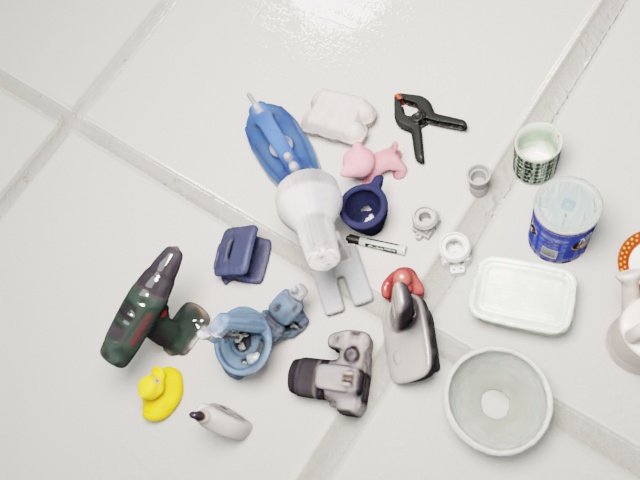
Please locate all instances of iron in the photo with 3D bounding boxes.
[{"bbox_3d":[-0.074,-0.184,1.160,0.118,0.142,0.258,-33,64,1],"label":"iron"}]

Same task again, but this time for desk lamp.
[{"bbox_3d":[0.009,0.004,1.020,0.118,0.214,0.203,-21,64,7],"label":"desk lamp"}]

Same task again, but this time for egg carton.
[{"bbox_3d":[0.039,-0.255,1.198,0.150,0.069,0.107,18,74,22],"label":"egg carton"}]

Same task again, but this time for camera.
[{"bbox_3d":[0.016,0.225,0.991,0.136,0.101,0.143,3,69,17],"label":"camera"}]

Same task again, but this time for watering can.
[{"bbox_3d":[0.488,0.128,0.846,0.101,0.194,0.172,-39,64,-2],"label":"watering can"}]

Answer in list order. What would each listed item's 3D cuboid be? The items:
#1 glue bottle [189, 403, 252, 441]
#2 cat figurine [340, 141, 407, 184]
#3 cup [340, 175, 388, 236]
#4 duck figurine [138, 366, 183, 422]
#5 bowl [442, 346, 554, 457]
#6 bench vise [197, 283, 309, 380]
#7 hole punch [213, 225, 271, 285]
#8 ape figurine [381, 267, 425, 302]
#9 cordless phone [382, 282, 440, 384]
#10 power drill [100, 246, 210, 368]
[{"bbox_3d":[-0.179,0.304,0.973,0.078,0.173,0.037,27,78,24],"label":"glue bottle"},{"bbox_3d":[0.099,-0.155,1.114,0.127,0.118,0.067,-22,64,6],"label":"cat figurine"},{"bbox_3d":[0.095,-0.059,1.088,0.091,0.095,0.118,22,76,23],"label":"cup"},{"bbox_3d":[-0.308,0.283,1.066,0.077,0.086,0.104,13,73,20],"label":"duck figurine"},{"bbox_3d":[0.282,0.258,0.917,0.167,0.075,0.167,-6,67,14],"label":"bowl"},{"bbox_3d":[-0.122,0.141,0.997,0.121,0.220,0.207,26,78,24],"label":"bench vise"},{"bbox_3d":[-0.161,0.028,1.126,0.101,0.091,0.109,5,70,18],"label":"hole punch"},{"bbox_3d":[0.147,0.079,1.019,0.077,0.092,0.076,17,74,22],"label":"ape figurine"},{"bbox_3d":[0.140,0.152,0.939,0.094,0.185,0.147,-13,65,10],"label":"cordless phone"},{"bbox_3d":[-0.290,0.136,1.053,0.075,0.209,0.230,30,79,24],"label":"power drill"}]
